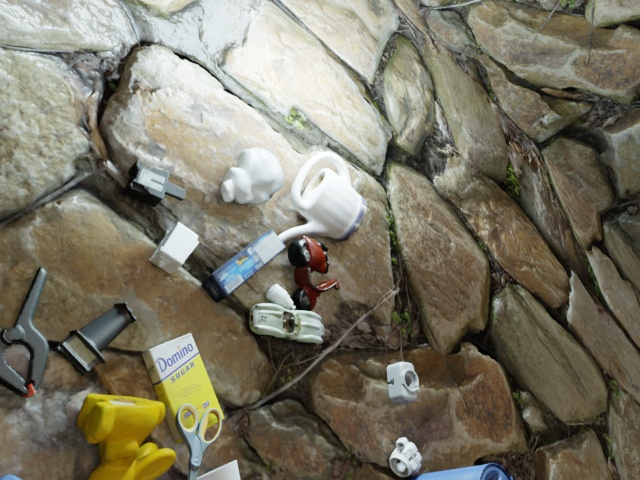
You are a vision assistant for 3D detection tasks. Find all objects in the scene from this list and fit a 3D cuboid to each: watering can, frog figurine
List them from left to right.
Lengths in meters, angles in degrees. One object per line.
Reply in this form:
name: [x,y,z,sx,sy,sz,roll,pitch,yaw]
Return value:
frog figurine: [-0.168,-0.152,1.243,0.161,0.122,0.137,-19,100,-57]
watering can: [0.004,-0.069,1.364,0.222,0.103,0.354,37,62,-23]
